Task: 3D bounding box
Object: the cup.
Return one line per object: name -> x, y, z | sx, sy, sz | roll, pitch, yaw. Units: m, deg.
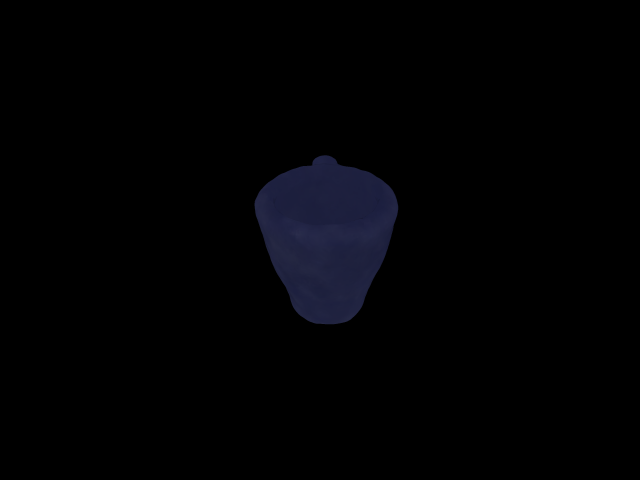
cup -> 0.004, 0.001, 0.400 | 0.091, 0.095, 0.117 | -1, 34, -2
